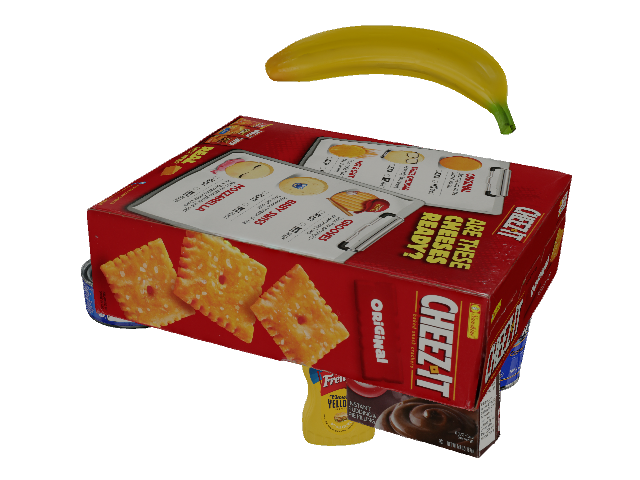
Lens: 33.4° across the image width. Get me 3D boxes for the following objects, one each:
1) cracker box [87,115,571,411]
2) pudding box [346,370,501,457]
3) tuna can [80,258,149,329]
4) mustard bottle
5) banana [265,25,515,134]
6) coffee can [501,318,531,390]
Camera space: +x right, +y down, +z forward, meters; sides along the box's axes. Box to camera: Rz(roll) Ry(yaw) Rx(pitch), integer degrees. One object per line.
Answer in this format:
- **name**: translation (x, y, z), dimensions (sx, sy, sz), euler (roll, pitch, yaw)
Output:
- **cracker box**: translation (0.009, 0.002, 0.578), dimensions (0.214, 0.072, 0.164), euler (13, 28, 22)
- **pudding box**: translation (0.071, 0.093, 0.753), dimensions (0.114, 0.090, 0.039), euler (9, 21, 33)
- **tuna can**: translation (-0.135, 0.034, 0.802), dimensions (0.086, 0.034, 0.086), euler (-2, 22, 1)
- **mustard bottle**: translation (0.024, 0.172, 1.399), dimensions (0.096, 0.192, 0.058), euler (-1, 16, -4)
- **banana**: translation (0.059, -0.134, 0.814), dimensions (0.198, 0.069, 0.037), euler (14, -35, 13)
- **coffee can**: translation (0.144, 0.052, 0.974), dimensions (0.103, 0.140, 0.103), euler (6, 21, -3)
